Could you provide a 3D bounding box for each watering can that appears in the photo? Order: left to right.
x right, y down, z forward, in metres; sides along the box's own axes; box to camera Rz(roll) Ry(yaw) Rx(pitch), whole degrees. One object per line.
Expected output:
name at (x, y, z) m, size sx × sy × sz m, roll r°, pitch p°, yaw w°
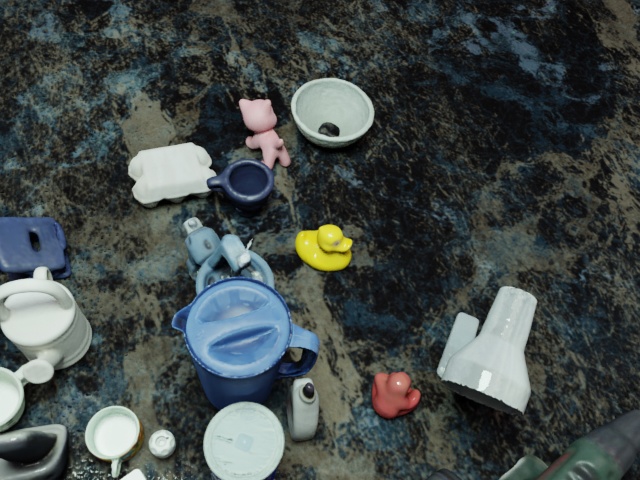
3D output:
watering can at (-0.394, 0.115, 0.815) m, size 0.101 × 0.194 × 0.172 m, roll -29°, pitch 68°, yaw -22°

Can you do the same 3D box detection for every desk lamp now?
desk lamp at (0.251, 0.172, 0.865) m, size 0.118 × 0.213 × 0.203 m, roll 23°, pitch 59°, yaw 6°

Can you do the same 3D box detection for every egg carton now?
egg carton at (-0.268, -0.118, 1.043) m, size 0.150 × 0.069 × 0.107 m, roll -14°, pitch 63°, yaw -16°

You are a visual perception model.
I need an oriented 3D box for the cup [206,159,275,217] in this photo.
cup at (-0.142, -0.084, 1.027) m, size 0.118 × 0.095 × 0.091 m, roll -3°, pitch 60°, yaw -10°

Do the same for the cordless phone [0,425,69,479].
cordless phone at (-0.410, 0.271, 0.726) m, size 0.148 × 0.185 × 0.094 m, roll -10°, pitch 62°, yaw -14°

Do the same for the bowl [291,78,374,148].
bowl at (0.022, -0.243, 1.157) m, size 0.167 × 0.075 × 0.167 m, roll 4°, pitch 59°, yaw -6°

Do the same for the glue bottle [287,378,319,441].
glue bottle at (-0.023, 0.231, 0.814) m, size 0.037 × 0.173 × 0.078 m, roll -7°, pitch 61°, yaw -12°

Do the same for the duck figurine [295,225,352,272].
duck figurine at (0.009, 0.004, 1.003) m, size 0.104 × 0.086 × 0.077 m, roll 19°, pitch 59°, yaw 3°

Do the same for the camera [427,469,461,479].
camera at (0.161, 0.396, 0.787) m, size 0.137 × 0.101 × 0.143 m, roll -36°, pitch 71°, yaw -25°

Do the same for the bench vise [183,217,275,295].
bench vise at (-0.157, 0.041, 0.878) m, size 0.207 × 0.220 × 0.122 m, roll 35°, pitch 61°, yaw 12°

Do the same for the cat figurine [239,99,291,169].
cat figurine at (-0.104, -0.213, 1.095) m, size 0.067 × 0.118 × 0.127 m, roll -25°, pitch 66°, yaw -21°

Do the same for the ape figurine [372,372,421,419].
ape figurine at (0.117, 0.232, 0.882) m, size 0.076 × 0.092 × 0.077 m, roll -38°, pitch 71°, yaw -25°

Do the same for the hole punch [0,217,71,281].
hole punch at (-0.465, 0.011, 0.926) m, size 0.101 × 0.091 × 0.108 m, roll -18°, pitch 64°, yaw -18°

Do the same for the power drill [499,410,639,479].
power drill at (0.331, 0.328, 0.789) m, size 0.230 × 0.208 × 0.075 m, roll -31°, pitch 68°, yaw -23°
